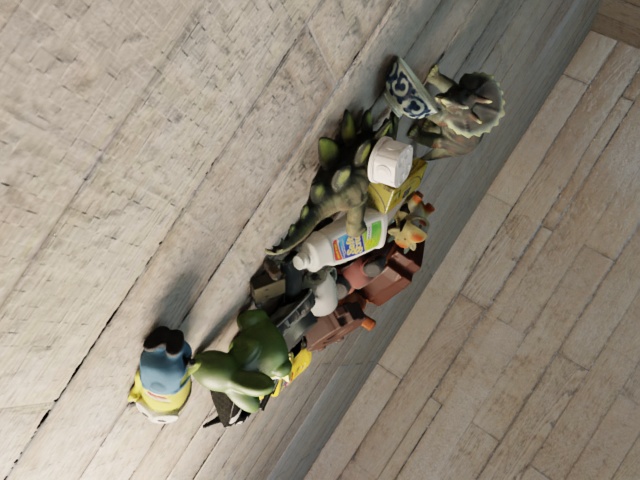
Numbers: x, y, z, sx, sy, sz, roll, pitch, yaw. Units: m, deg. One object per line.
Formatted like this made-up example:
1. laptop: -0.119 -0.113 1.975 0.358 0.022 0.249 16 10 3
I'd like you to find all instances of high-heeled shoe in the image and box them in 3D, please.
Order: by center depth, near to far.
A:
1. high-heeled shoe: -0.159 0.329 1.122 0.145 0.086 0.248 -15 154 -39

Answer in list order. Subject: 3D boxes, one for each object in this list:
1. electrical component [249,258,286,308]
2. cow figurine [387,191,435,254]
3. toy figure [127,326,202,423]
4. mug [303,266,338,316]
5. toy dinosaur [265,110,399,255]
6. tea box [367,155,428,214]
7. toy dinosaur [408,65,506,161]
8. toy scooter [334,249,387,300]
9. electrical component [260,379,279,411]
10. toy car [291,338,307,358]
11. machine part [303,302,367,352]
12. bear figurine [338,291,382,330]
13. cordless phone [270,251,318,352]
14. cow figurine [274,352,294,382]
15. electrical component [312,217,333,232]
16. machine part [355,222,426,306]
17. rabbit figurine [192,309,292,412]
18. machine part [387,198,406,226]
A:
1. electrical component: -0.094 0.078 0.986 0.078 0.045 0.102 -22 149 -11
2. cow figurine: 0.212 -0.053 1.306 0.127 0.085 0.195 -52 -157 18
3. toy figure: -0.224 0.199 0.794 0.089 0.082 0.180 -33 147 -46
4. mug: 0.005 0.103 1.213 0.109 0.081 0.107 -47 152 -25
5. toy dinosaur: 0.043 -0.108 0.947 0.471 0.105 0.198 -57 156 -32
6. tea box: 0.152 -0.135 1.171 0.169 0.098 0.068 -36 151 -44
7. toy dinosaur: 0.309 -0.257 1.223 0.131 0.192 0.404 -53 159 -8
8. toy scooter: 0.088 0.067 1.315 0.184 0.075 0.135 -31 -161 26
9. electrical component: -0.127 0.334 1.256 0.074 0.048 0.119 74 39 -65
10. toy car: -0.072 0.229 1.255 0.073 0.056 0.201 -40 155 -25
11. machine part: 0.034 0.220 1.356 0.179 0.056 0.179 -27 161 -10
12. bear figurine: 0.101 0.176 1.496 0.195 0.132 0.120 52 59 -76
13. cordless phone: -0.073 0.122 1.079 0.146 0.089 0.184 -42 144 -36
14. cow figurine: -0.122 0.262 1.150 0.167 0.098 0.068 52 38 -64
15. electrical component: -0.002 -0.003 1.111 0.094 0.021 0.063 -54 161 -12
16. machine part: 0.178 0.056 1.410 0.201 0.087 0.201 -46 -164 41
17. rabbit figurine: -0.146 0.229 0.964 0.170 0.159 0.121 -15 146 -42
18. machine part: 0.133 -0.063 1.268 0.243 0.079 0.079 -55 161 -6
